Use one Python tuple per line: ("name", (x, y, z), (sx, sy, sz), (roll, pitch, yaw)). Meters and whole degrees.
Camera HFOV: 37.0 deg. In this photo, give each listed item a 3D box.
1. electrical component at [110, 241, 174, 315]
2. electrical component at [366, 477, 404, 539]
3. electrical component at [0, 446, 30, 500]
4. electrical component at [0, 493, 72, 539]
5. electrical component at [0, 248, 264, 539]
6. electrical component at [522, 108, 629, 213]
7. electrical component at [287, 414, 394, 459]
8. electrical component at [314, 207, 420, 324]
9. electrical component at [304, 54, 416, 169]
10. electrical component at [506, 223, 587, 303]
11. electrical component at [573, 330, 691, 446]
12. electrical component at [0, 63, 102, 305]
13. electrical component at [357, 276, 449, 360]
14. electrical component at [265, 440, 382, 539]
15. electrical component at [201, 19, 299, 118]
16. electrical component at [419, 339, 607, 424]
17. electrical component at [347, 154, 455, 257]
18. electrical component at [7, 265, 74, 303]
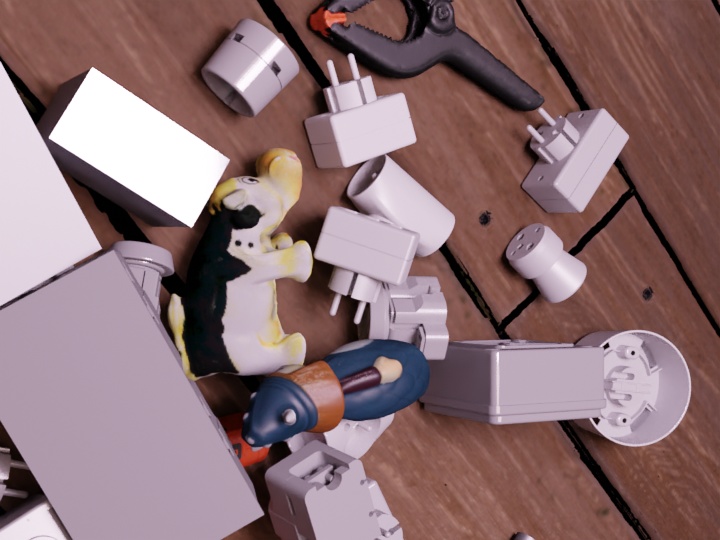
("electrical component", (-0.153, 0.013, 0.730), (0.048, 0.066, 0.055), (9, 74, -6))
("electrical component", (0.007, 0.198, 0.810), (0.047, 0.077, 0.065), (-30, 106, -24))
("electrical component", (-0.248, 0.129, 0.689), (0.076, 0.047, 0.083), (16, 85, -27))
("electrical component", (-0.225, 0.186, 0.676), (0.100, 0.100, 0.048), (-32, 93, -23))
("electrical component", (-0.153, 0.092, 0.669), (0.105, 0.060, 0.186), (-29, 99, -6))
("electrical component", (0.169, -0.103, 0.900), (0.076, 0.047, 0.083), (41, 74, -23))
("electrical component", (-0.017, 0.128, 0.809), (0.077, 0.044, 0.079), (-24, 133, -46))
("electrical component", (0.000, 0.000, 0.779), (0.066, 0.047, 0.076), (19, 95, 6))
("electrical component", (-0.005, -0.122, 0.807), (0.066, 0.047, 0.076), (-22, 104, -26))
("electrical component", (0.155, -0.006, 0.899), (0.055, 0.045, 0.045), (43, 73, -22))
("electrical component", (0.226, 0.100, 0.929), (0.099, 0.064, 0.099), (-1, 93, -28))
("electrical component", (-0.248, -0.070, 0.626), (0.105, 0.060, 0.186), (-32, 111, -21))
("electrical component", (0.030, 0.036, 0.822), (0.057, 0.078, 0.058), (1, 125, -11))
("electrical component", (-0.025, 0.170, 0.741), (0.050, 0.056, 0.089), (-29, 116, -32))
("electrical component", (-0.079, -0.142, 0.764), (0.055, 0.055, 0.047), (44, 76, -22))
("electrical component", (0.119, 0.085, 0.848), (0.109, 0.109, 0.056), (1, 89, -28))
("electrical component", (0.022, -0.035, 0.827), (0.077, 0.044, 0.079), (39, 74, -24))
("electrical component", (-0.208, 0.020, 0.708), (0.055, 0.048, 0.066), (-35, 107, -14))
